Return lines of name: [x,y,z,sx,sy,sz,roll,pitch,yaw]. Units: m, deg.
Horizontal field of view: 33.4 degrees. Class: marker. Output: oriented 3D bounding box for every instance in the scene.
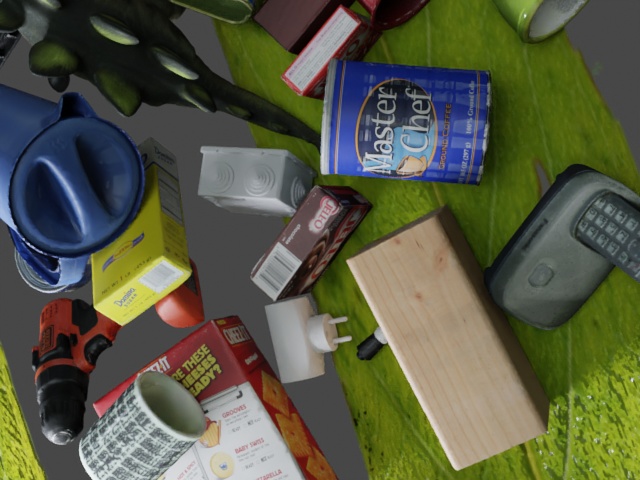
marker: [0.079,0.072,1.010,0.121,0.020,0.020,-45,78,16]

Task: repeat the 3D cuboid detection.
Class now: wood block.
wood block: [0.116,0.083,0.943,0.090,0.090,0.206,-27,91,17]

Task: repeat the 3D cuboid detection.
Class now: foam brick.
foam brick: [-0.015,-0.221,1.014,0.051,0.053,0.078,46,105,13]

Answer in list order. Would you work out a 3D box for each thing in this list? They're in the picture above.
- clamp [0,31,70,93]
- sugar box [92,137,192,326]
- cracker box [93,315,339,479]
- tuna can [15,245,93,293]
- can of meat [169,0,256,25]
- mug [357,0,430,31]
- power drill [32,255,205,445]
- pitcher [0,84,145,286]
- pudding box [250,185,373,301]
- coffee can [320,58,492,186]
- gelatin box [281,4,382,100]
clamp: [-0.299,-0.236,1.124,0.120,0.039,0.171,18,98,18]
sugar box: [-0.178,-0.012,1.036,0.093,0.048,0.176,-35,44,18]
cracker box: [-0.099,0.207,1.054,0.164,0.072,0.214,-35,79,17]
tuna can: [-0.279,0.013,1.131,0.086,0.033,0.086,1,93,20]
can of meat: [-0.101,-0.262,1.011,0.102,0.057,0.084,18,74,-12]
mug: [0.049,-0.248,0.960,0.081,0.117,0.093,50,138,17]
power drill: [-0.204,0.093,1.051,0.188,0.057,0.184,-32,40,13]
pitcher: [-0.285,-0.070,1.040,0.149,0.145,0.243,-52,41,-10]
pudding box: [-0.007,0.001,1.001,0.039,0.090,0.114,42,106,15]
coffee can: [0.074,-0.104,0.941,0.140,0.103,0.103,5,94,3]
gelatin box: [0.012,-0.172,0.995,0.030,0.073,0.089,44,105,12]
